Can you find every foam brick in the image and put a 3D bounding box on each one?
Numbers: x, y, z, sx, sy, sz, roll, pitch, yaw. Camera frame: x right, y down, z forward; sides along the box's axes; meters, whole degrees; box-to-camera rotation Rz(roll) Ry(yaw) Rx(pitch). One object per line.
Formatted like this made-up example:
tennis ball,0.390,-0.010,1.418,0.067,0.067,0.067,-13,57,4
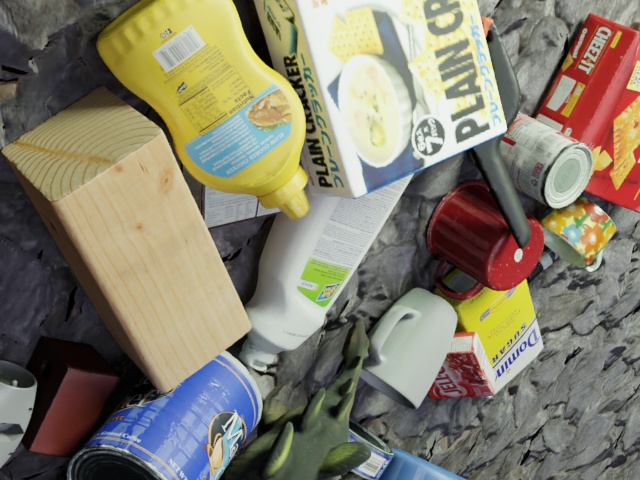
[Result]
foam brick,-0.204,0.124,0.841,0.051,0.053,0.078,17,103,-46

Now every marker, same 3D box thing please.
marker,0.268,0.009,1.198,0.121,0.020,0.020,-38,135,-16

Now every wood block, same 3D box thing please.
wood block,-0.138,0.004,0.792,0.090,0.091,0.206,-36,135,-17

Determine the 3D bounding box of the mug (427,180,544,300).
mug,0.159,0.008,1.057,0.117,0.082,0.093,-52,137,-1

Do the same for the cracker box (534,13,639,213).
cracker box,0.319,-0.123,1.117,0.213,0.072,0.164,14,107,-46

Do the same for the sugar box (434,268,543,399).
sugar box,0.187,0.088,1.161,0.093,0.048,0.176,-40,134,-13

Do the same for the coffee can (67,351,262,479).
coffee can,-0.121,0.162,0.858,0.140,0.103,0.103,-52,150,-51

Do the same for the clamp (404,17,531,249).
clamp,0.137,-0.093,0.965,0.164,0.036,0.210,15,102,-9

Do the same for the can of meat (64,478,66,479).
can of meat,-0.179,0.227,0.927,0.084,0.058,0.102,-46,138,-11

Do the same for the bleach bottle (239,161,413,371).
bleach bottle,-0.006,0.001,0.926,0.102,0.068,0.251,19,106,-43

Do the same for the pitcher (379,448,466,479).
pitcher,0.073,0.356,1.165,0.144,0.149,0.243,34,78,-51

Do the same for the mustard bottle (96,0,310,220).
mustard bottle,-0.066,-0.092,0.761,0.096,0.058,0.191,-35,112,3

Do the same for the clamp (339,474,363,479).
clamp,-0.022,0.294,1.121,0.171,0.039,0.120,22,95,-53

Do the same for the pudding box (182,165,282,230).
pudding box,-0.063,-0.070,0.847,0.089,0.039,0.113,-13,122,-31

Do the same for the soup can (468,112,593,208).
soup can,0.201,-0.080,1.020,0.068,0.102,0.068,-21,128,-30

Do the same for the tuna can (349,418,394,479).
tuna can,0.031,0.205,1.073,0.086,0.086,0.034,33,91,-47

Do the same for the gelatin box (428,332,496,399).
gelatin box,0.140,0.135,1.131,0.089,0.073,0.030,60,32,-44
